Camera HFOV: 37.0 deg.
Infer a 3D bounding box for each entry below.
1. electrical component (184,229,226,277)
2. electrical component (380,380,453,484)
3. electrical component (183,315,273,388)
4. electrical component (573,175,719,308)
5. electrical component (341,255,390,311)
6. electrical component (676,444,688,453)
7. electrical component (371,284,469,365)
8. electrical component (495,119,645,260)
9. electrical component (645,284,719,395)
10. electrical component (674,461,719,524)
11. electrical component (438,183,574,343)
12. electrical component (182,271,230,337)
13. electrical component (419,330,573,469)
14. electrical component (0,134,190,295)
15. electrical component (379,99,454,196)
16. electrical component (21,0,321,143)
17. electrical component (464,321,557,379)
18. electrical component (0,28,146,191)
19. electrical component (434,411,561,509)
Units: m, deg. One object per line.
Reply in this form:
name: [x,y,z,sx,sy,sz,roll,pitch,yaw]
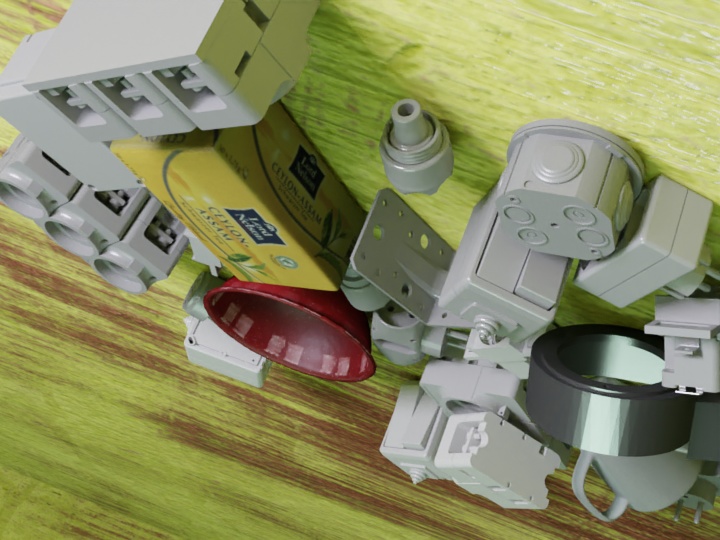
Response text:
electrical component: [-0.102,-0.026,0.867,0.064,0.042,0.081,18,156,9]
electrical component: [0.064,0.158,1.042,0.062,0.096,0.061,-2,146,44]
electrical component: [-0.129,0.069,1.064,0.096,0.061,0.061,20,156,6]
electrical component: [0.185,-0.007,0.649,0.076,0.047,0.083,26,156,-8]
electrical component: [0.000,0.000,0.834,0.040,0.040,0.078,10,153,26]
electrical component: [0.255,0.110,0.835,0.055,0.047,0.055,19,156,9]
electrical component: [0.053,0.050,0.889,0.079,0.043,0.077,16,155,13]
electrical component: [0.119,-0.046,0.620,0.080,0.051,0.080,19,156,9]
electrical component: [0.219,0.044,0.690,0.042,0.063,0.081,2,-169,38]
electrical component: [0.289,0.182,0.924,0.138,0.073,0.052,-5,144,46]
electrical component: [0.095,-0.001,0.678,0.062,0.096,0.061,26,156,-7]
electrical component: [-0.133,0.032,1.011,0.055,0.045,0.045,30,155,-16]
electrical component: [0.126,0.119,0.948,0.089,0.061,0.150,5,151,34]
electrical component: [-0.221,-0.049,0.878,0.150,0.061,0.089,41,151,-24]
electrical component: [0.032,-0.076,0.643,0.043,0.043,0.062,13,153,20]
electrical component: [-0.104,-0.125,0.601,0.150,0.089,0.062,1,148,40]
electrical component: [0.125,0.055,0.839,0.064,0.042,0.081,36,154,-30]
electrical component: [-0.190,-0.109,0.749,0.078,0.057,0.113,0,148,41]
electrical component: [0.113,0.160,0.902,0.089,0.050,0.056,34,154,-24]
